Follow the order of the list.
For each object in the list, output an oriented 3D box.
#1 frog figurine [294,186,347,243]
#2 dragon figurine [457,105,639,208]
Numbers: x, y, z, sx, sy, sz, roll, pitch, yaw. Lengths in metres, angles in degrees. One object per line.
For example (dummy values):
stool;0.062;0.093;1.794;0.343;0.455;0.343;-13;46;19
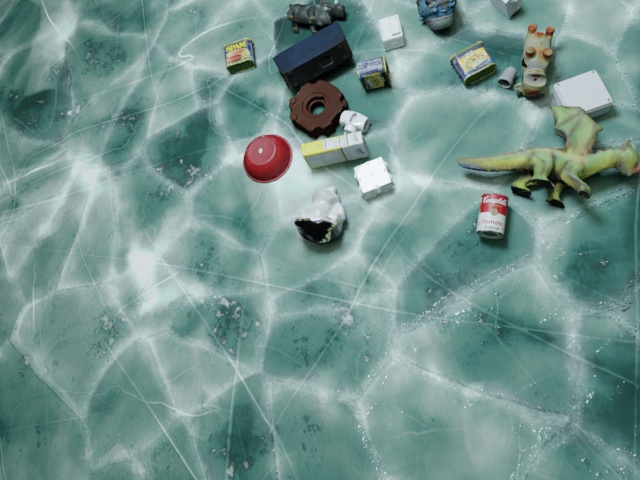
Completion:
frog figurine;0.004;-0.071;1.420;0.137;0.120;0.163;-15;33;20
dragon figurine;0.578;-0.224;1.279;0.412;0.120;0.245;24;80;20
